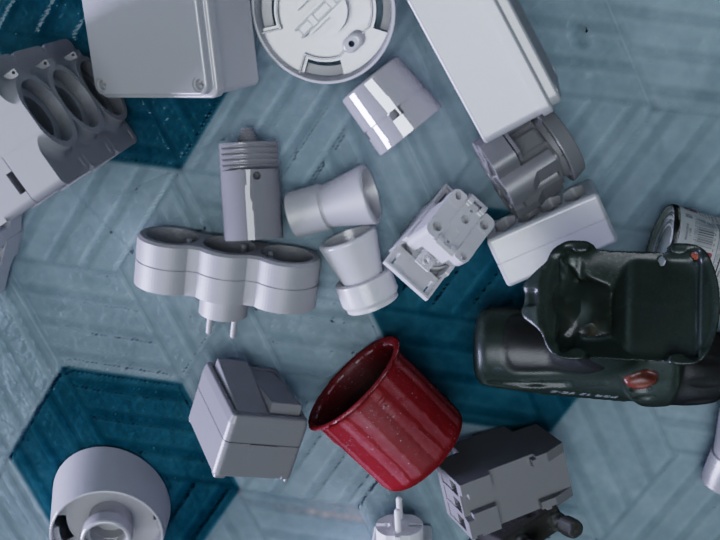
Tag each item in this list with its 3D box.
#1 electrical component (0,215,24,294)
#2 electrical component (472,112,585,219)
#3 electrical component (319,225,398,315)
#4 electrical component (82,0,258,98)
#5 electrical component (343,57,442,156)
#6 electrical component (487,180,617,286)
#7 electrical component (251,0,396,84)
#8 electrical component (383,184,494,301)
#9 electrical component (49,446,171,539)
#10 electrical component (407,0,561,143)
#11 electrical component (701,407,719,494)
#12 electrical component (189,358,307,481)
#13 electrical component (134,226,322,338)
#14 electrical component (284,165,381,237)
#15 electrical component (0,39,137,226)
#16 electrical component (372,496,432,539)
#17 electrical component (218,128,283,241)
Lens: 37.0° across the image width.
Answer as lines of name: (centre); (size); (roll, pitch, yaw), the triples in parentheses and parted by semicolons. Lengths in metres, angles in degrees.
electrical component: (-0.292, -0.023, 0.814); (0.050, 0.055, 0.089); (20, 108, 0)
electrical component: (0.118, -0.077, 0.745); (0.057, 0.078, 0.058); (-32, 63, 3)
electrical component: (0.000, 0.000, 0.794); (0.045, 0.045, 0.055); (-18, 105, 12)
electrical component: (-0.131, -0.174, 0.729); (0.109, 0.056, 0.108); (6, 110, 33)
electrical component: (0.021, -0.115, 0.751); (0.055, 0.055, 0.047); (-37, 96, 15)
electrical component: (0.144, -0.011, 0.773); (0.083, 0.047, 0.075); (-24, 104, 13)
electrical component: (-0.023, -0.177, 0.731); (0.099, 0.064, 0.099); (2, 107, 6)
electrical component: (0.059, -0.024, 0.763); (0.042, 0.064, 0.081); (41, 66, -6)
electrical component: (-0.206, 0.201, 0.882); (0.099, 0.064, 0.099); (-2, 116, -5)
electrical component: (0.083, -0.150, 0.705); (0.056, 0.108, 0.108); (-27, 102, 16)
electrical component: (0.282, 0.137, 0.808); (0.044, 0.044, 0.065); (13, 113, 2)
electrical component: (-0.087, 0.107, 0.816); (0.062, 0.096, 0.061); (9, 111, -27)
electrical component: (-0.101, 0.016, 0.806); (0.138, 0.052, 0.073); (9, 108, 3)
electrical component: (-0.022, -0.047, 0.785); (0.065, 0.044, 0.044); (-14, 105, 15)
electrical component: (-0.216, -0.100, 0.731); (0.062, 0.150, 0.089); (-31, 101, 15)
electrical component: (0.032, 0.217, 0.847); (0.047, 0.065, 0.076); (-1, 107, 7)
electrical component: (-0.080, -0.062, 0.782); (0.043, 0.043, 0.081); (-3, 93, 7)
